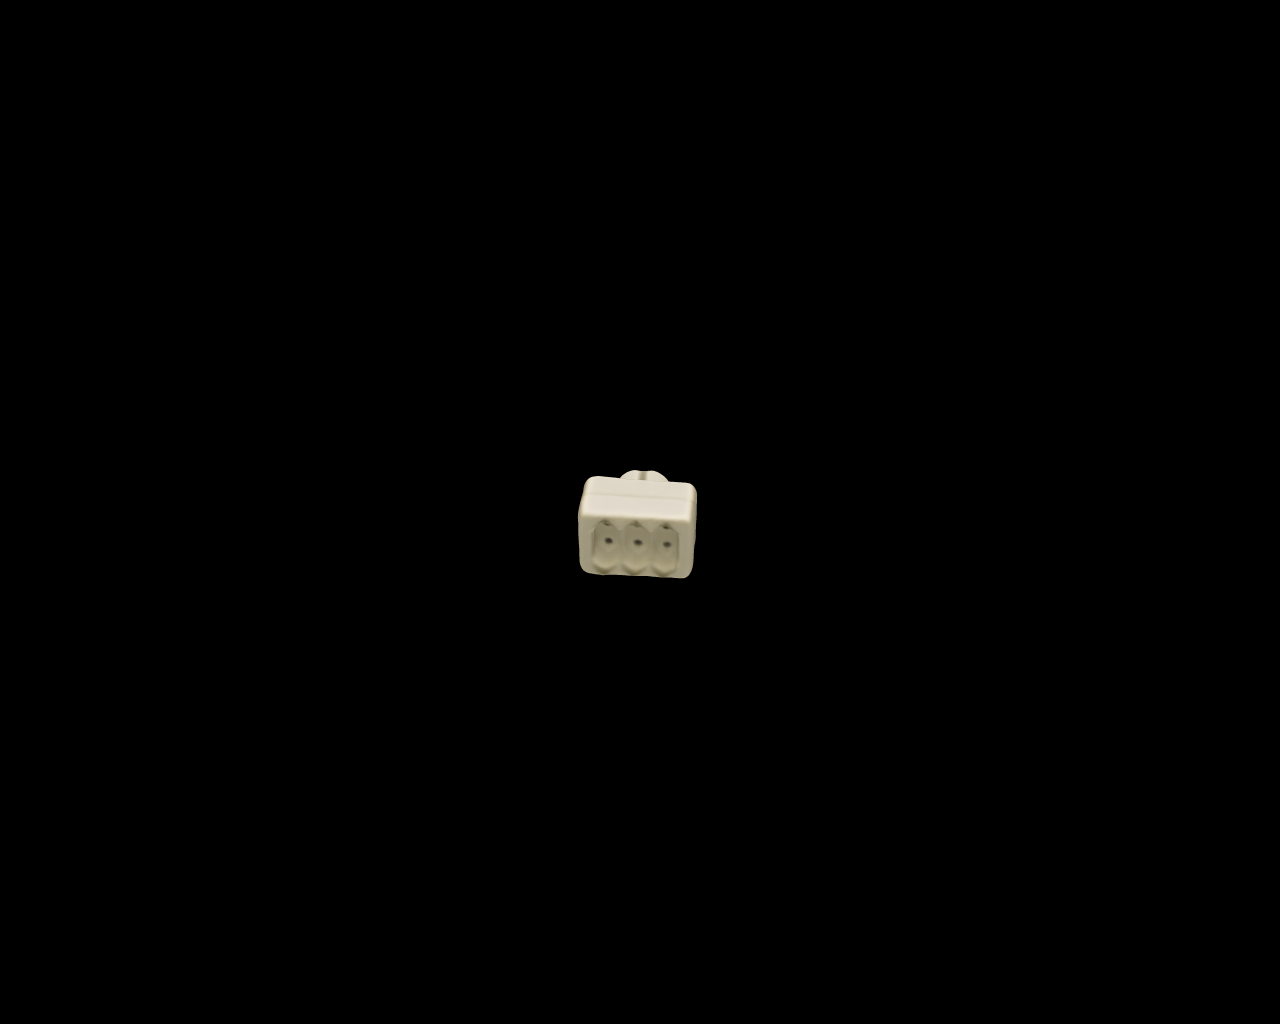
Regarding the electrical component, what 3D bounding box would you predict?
[{"bbox_3d":[0.001,-0.003,0.650,0.066,0.047,0.077,4,40,5],"label":"electrical component"}]
